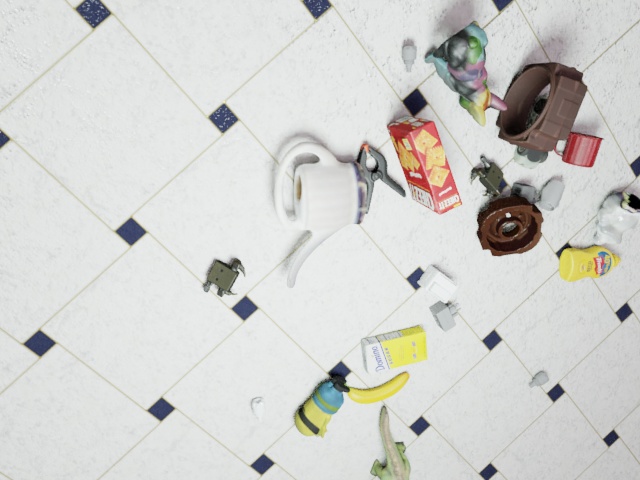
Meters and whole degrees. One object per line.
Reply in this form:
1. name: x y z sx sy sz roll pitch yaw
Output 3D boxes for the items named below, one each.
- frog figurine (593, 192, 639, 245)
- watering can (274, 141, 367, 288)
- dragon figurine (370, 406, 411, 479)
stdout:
1. frog figurine: 0.857 -0.057 1.488 0.137 0.125 0.156 1 142 -24
2. watering can: 0.004 -0.062 1.227 0.225 0.105 0.344 -5 105 -15
3. dragon figurine: 0.223 0.695 1.421 0.122 0.246 0.404 -13 110 -6
